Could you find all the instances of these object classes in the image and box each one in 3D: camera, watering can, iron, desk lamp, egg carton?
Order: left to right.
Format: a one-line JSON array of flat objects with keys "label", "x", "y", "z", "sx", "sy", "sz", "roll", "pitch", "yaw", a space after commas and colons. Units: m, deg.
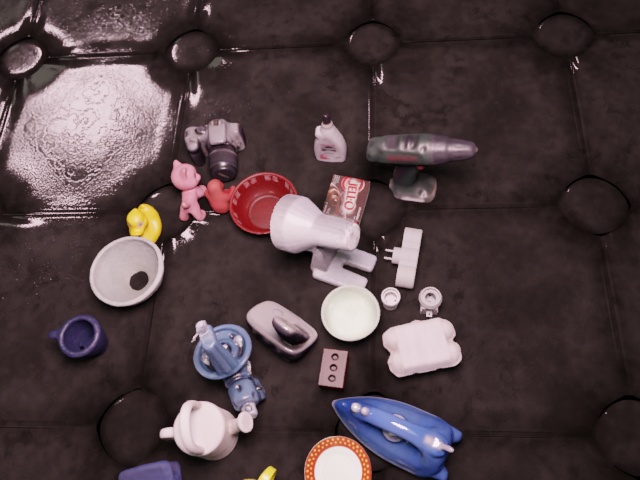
[{"label": "watering can", "x": -0.216, "y": 0.355, "z": 1.083, "sx": 0.173, "sy": 0.194, "sz": 0.100, "roll": -28, "pitch": 66, "yaw": -7}, {"label": "camera", "x": -0.255, "y": -0.216, "z": 1.390, "sx": 0.143, "sy": 0.101, "sz": 0.137, "roll": -8, "pitch": 66, "yaw": 2}, {"label": "desk lamp", "x": 0.011, "y": 0.004, "z": 1.204, "sx": 0.203, "sy": 0.214, "sz": 0.118, "roll": 19, "pitch": 70, "yaw": 14}, {"label": "iron", "x": 0.134, "y": 0.352, "z": 1.077, "sx": 0.257, "sy": 0.141, "sz": 0.119, "roll": 20, "pitch": 70, "yaw": 14}, {"label": "egg carton", "x": 0.207, "y": 0.218, "z": 1.169, "sx": 0.150, "sy": 0.069, "sz": 0.107, "roll": -13, "pitch": 66, "yaw": 0}]

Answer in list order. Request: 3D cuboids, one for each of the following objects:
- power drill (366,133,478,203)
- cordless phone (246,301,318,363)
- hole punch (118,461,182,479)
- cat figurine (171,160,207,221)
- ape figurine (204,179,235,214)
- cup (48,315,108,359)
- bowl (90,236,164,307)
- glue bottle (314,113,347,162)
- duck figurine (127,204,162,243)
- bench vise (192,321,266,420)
[{"label": "power drill", "x": 0.218, "y": -0.164, "z": 1.260, "sx": 0.229, "sy": 0.208, "sz": 0.075, "roll": 8, "pitch": 67, "yaw": 9}, {"label": "cordless phone", "x": -0.086, "y": 0.168, "z": 1.157, "sx": 0.147, "sy": 0.185, "sz": 0.094, "roll": 30, "pitch": 73, "yaw": 17}, {"label": "hole punch", "x": -0.318, "y": 0.480, "z": 1.095, "sx": 0.108, "sy": 0.091, "sz": 0.101, "roll": -14, "pitch": 66, "yaw": 0}, {"label": "cat figurine", "x": -0.313, "y": -0.122, "z": 1.345, "sx": 0.067, "sy": 0.118, "sz": 0.128, "roll": -6, "pitch": 66, "yaw": 3}, {"label": "ape figurine", "x": -0.238, "y": -0.110, "z": 1.346, "sx": 0.077, "sy": 0.092, "sz": 0.076, "roll": 12, "pitch": 68, "yaw": 11}, {"label": "cup", "x": -0.510, "y": 0.216, "z": 1.229, "sx": 0.117, "sy": 0.095, "sz": 0.091, "roll": 1, "pitch": 66, "yaw": 6}, {"label": "bowl", "x": -0.423, "y": 0.080, "z": 1.291, "sx": 0.167, "sy": 0.075, "sz": 0.167, "roll": -2, "pitch": 66, "yaw": 5}, {"label": "glue bottle", "x": 0.020, "y": -0.240, "z": 1.333, "sx": 0.078, "sy": 0.173, "sz": 0.037, "roll": 1, "pitch": 66, "yaw": 7}, {"label": "duck figurine", "x": -0.419, "y": -0.043, "z": 1.339, "sx": 0.077, "sy": 0.086, "sz": 0.104, "roll": -3, "pitch": 66, "yaw": 5}, {"label": "bench vise", "x": -0.171, "y": 0.238, "z": 1.116, "sx": 0.207, "sy": 0.220, "sz": 0.121, "roll": 41, "pitch": 76, "yaw": 20}]
